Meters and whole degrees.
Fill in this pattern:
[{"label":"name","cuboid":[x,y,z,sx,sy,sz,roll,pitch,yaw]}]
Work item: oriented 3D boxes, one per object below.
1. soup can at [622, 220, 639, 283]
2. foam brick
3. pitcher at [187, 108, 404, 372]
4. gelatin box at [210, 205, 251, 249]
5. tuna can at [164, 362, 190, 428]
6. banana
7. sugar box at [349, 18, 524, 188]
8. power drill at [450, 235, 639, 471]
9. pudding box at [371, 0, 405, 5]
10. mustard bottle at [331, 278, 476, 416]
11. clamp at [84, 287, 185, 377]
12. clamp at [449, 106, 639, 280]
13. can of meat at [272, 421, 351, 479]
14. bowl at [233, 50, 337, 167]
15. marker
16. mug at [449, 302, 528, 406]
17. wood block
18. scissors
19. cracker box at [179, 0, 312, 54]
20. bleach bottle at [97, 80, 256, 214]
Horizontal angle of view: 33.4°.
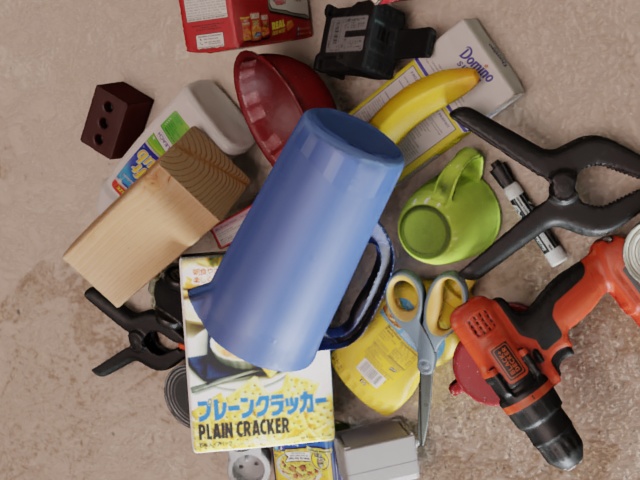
[{"label":"soup can","cuboid":[0.319,0.000,0.969,0.069,0.102,0.068,8,108,27]},{"label":"foam brick","cuboid":[-0.244,-0.143,1.277,0.053,0.051,0.078,32,117,19]},{"label":"pitcher","cuboid":[-0.007,0.001,1.046,0.145,0.149,0.243,37,114,21]},{"label":"gelatin box","cuboid":[-0.069,-0.025,1.199,0.089,0.073,0.030,-28,90,32]},{"label":"tuna can","cuboid":[-0.150,0.191,1.329,0.086,0.033,0.086,8,108,27]},{"label":"banana","cuboid":[0.080,-0.103,1.062,0.069,0.037,0.198,33,117,1]},{"label":"sugar box","cuboid":[0.111,-0.135,1.083,0.176,0.048,0.093,-35,83,29]},{"label":"power drill","cuboid":[0.243,0.098,1.010,0.187,0.057,0.184,-34,87,-6]},{"label":"pudding box","cuboid":[0.046,-0.282,1.052,0.113,0.089,0.039,43,121,13]},{"label":"mustard bottle","cuboid":[0.101,0.098,1.146,0.096,0.058,0.192,46,121,10]},{"label":"clamp","cuboid":[-0.230,0.114,1.351,0.172,0.039,0.120,-6,107,27]},{"label":"clamp","cuboid":[0.222,-0.039,1.006,0.210,0.036,0.164,4,92,6]},{"label":"can of meat","cuboid":[-0.008,0.259,1.254,0.102,0.057,0.084,1,103,30]},{"label":"bowl","cuboid":[-0.027,-0.135,1.129,0.162,0.055,0.162,49,157,29]},{"label":"marker","cuboid":[0.208,-0.028,1.073,0.020,0.020,0.121,-35,85,32]},{"label":"mug","cuboid":[0.178,0.125,1.096,0.117,0.081,0.093,-37,85,32]},{"label":"wood block","cuboid":[-0.185,-0.023,1.195,0.091,0.090,0.206,44,128,-10]},{"label":"scissors","cuboid":[0.096,0.114,1.110,0.096,0.016,0.202,25,116,17]},{"label":"cracker box","cuboid":[-0.084,-0.302,1.077,0.072,0.164,0.214,-2,103,28]},{"label":"bleach bottle","cuboid":[-0.187,-0.074,1.260,0.102,0.068,0.251,51,124,6]}]
